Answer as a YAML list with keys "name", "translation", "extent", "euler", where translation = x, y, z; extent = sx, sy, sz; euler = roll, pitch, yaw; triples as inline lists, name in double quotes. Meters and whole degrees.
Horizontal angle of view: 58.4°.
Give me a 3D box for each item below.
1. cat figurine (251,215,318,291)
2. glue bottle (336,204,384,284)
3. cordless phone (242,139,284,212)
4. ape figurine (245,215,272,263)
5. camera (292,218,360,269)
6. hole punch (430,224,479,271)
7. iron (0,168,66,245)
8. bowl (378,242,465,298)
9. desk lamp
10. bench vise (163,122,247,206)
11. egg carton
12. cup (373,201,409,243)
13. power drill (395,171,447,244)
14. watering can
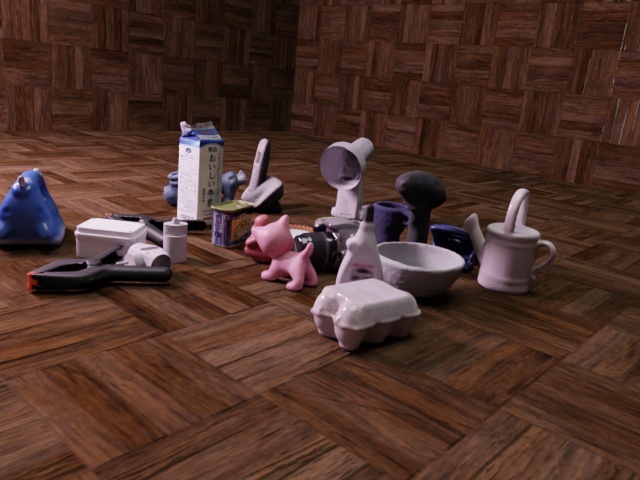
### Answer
- name: "cat figurine"
  translation: [-0.062, 0.016, 1.018]
  extent: [0.127, 0.118, 0.067]
  euler: [16, 19, 34]
- name: "glue bottle"
  translation: [0.070, 0.027, 0.923]
  extent: [0.078, 0.173, 0.037]
  euler: [3, 16, -7]
- name: "cordless phone"
  translation: [-0.150, -0.176, 1.549]
  extent: [0.094, 0.185, 0.147]
  euler: [-3, 18, -28]
- name: "ape figurine"
  translation: [-0.112, -0.006, 1.128]
  extent: [0.078, 0.092, 0.075]
  euler: [-8, 20, -39]
- name: "camera"
  translation: [0.010, 0.004, 1.119]
  extent: [0.137, 0.101, 0.142]
  euler: [-2, 17, -25]
- name: "hole punch"
  translation: [0.288, 0.007, 1.223]
  extent: [0.108, 0.091, 0.101]
  euler: [15, 18, 30]
- name: "iron"
  translation: [-0.567, -0.077, 1.131]
  extent: [0.119, 0.141, 0.257]
  euler: [0, 16, -19]
- name: "bowl"
  translation: [0.171, 0.060, 1.025]
  extent: [0.167, 0.075, 0.167]
  euler: [5, 16, -1]
- name: "desk lamp"
  translation: [0.085, -0.165, 1.542]
  extent: [0.117, 0.213, 0.204]
  euler: [12, 17, 24]
- name: "bench vise"
  translation: [-0.299, -0.194, 1.497]
  extent: [0.208, 0.220, 0.121]
  euler: [-1, 17, -21]
- name: "egg carton"
  translation: [0.067, 0.105, 0.835]
  extent: [0.151, 0.069, 0.107]
  euler: [-7, 20, -38]
- name: "cup"
  translation: [0.171, -0.032, 1.317]
  extent: [0.092, 0.095, 0.117]
  euler: [-6, 19, -36]
- name: "power drill"
  translation: [0.189, -0.035, 1.121]
  extent: [0.075, 0.208, 0.230]
  euler: [12, 17, 23]
- name: "watering can"
  translation: [0.359, -0.004, 1.095]
  extent: [0.172, 0.194, 0.101]
  euler: [9, 16, 12]
